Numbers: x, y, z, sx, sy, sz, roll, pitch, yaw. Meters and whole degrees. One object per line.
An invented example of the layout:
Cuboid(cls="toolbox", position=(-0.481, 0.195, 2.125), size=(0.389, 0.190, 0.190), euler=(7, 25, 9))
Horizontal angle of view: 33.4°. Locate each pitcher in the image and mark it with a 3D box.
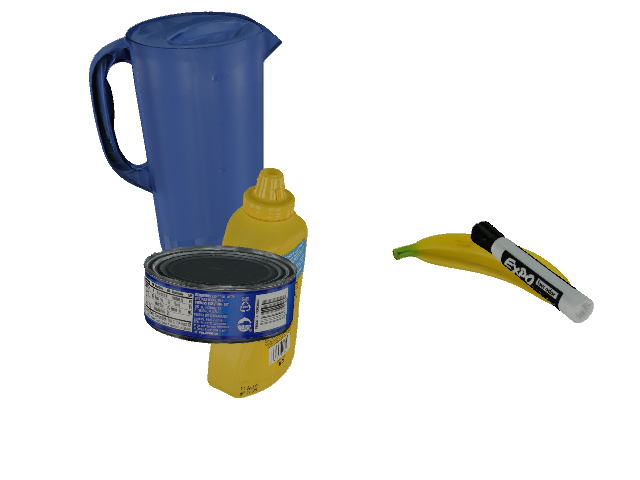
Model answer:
Cuboid(cls="pitcher", position=(-0.127, -0.099, 1.069), size=(0.149, 0.243, 0.144), euler=(12, 29, 26))

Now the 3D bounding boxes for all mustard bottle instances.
Cuboid(cls="mustard bottle", position=(-0.049, 0.030, 0.878), size=(0.058, 0.192, 0.096), euler=(23, 33, 25))

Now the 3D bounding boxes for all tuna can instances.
Cuboid(cls="tuna can", position=(-0.057, 0.029, 0.601), size=(0.086, 0.034, 0.086), euler=(4, 14, -1))

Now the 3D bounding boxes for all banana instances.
Cuboid(cls="banana", position=(0.171, 0.026, 1.058), size=(0.198, 0.037, 0.069), euler=(14, 40, 35))

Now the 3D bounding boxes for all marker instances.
Cuboid(cls="marker", position=(0.147, 0.019, 0.758), size=(0.020, 0.020, 0.121), euler=(0, 28, -33))
